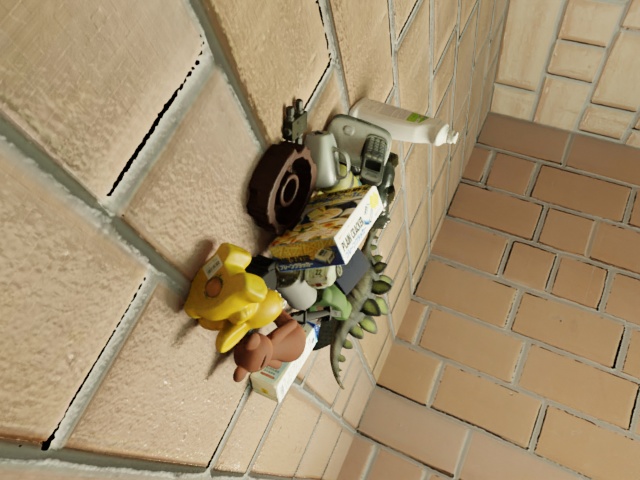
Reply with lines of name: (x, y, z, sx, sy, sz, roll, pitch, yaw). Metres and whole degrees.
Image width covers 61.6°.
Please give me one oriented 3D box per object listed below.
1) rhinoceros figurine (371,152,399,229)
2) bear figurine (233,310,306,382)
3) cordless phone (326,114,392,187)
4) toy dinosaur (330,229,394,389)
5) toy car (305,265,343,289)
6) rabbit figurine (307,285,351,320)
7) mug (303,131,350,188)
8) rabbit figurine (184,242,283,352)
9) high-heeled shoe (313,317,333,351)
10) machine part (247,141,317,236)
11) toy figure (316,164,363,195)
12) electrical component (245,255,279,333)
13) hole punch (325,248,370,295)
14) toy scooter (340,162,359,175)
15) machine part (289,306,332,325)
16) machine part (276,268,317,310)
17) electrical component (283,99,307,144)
rhinoceros figurine: (0.145, -0.121, 1.295, 0.112, 0.073, 0.190, -61, 156, -82)
bear figurine: (-0.124, 0.218, 1.127, 0.196, 0.132, 0.120, 0, 111, -50)
cordless phone: (0.074, -0.180, 1.145, 0.184, 0.147, 0.088, -77, -172, -50)
toy dinosaur: (0.093, 0.167, 1.499, 0.471, 0.199, 0.105, -68, 156, -12)
toy car: (0.018, 0.020, 1.172, 0.056, 0.074, 0.202, 57, 35, -38)
rabbit figurine: (0.017, 0.104, 1.411, 0.158, 0.121, 0.170, 68, 27, -53)
mug: (0.009, -0.166, 1.098, 0.081, 0.110, 0.107, -33, 125, -49)
rabbit figurine: (-0.132, 0.111, 0.907, 0.162, 0.122, 0.173, -52, 143, 6)
high-heeled shoe: (0.041, 0.235, 1.670, 0.249, 0.086, 0.145, -46, -172, -12)
machine part: (-0.071, -0.098, 1.012, 0.179, 0.056, 0.179, -52, 153, -40)
toy figure: (0.055, -0.125, 1.242, 0.180, 0.089, 0.082, 31, 54, -55)
electrical component: (-0.134, 0.110, 1.039, 0.115, 0.058, 0.134, -39, 143, -53)
hole punch: (0.045, 0.054, 1.259, 0.142, 0.092, 0.115, -46, 130, -26)
toy scooter: (0.101, -0.209, 1.340, 0.183, 0.075, 0.135, 25, 69, -63)
machine part: (-0.031, 0.185, 1.297, 0.139, 0.084, 0.039, -2, 74, -40)
machine part: (-0.060, 0.098, 1.198, 0.079, 0.079, 0.243, -64, 161, -17)
electrical component: (-0.047, -0.215, 1.011, 0.063, 0.021, 0.093, -51, 154, -43)
